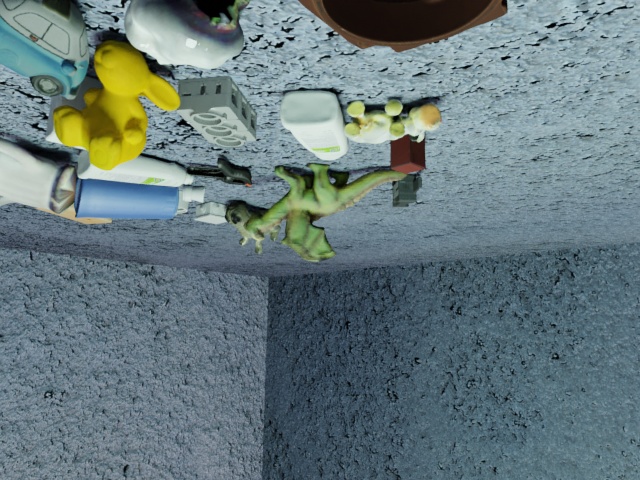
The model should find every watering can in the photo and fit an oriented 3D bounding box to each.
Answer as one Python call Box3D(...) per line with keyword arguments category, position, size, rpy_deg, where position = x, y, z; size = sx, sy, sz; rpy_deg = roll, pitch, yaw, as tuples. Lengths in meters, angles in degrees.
Box3D(category="watering can", position=(-0.684, -0.125, 1.197), size=(0.223, 0.106, 0.341), rpy_deg=(20, 150, -15))

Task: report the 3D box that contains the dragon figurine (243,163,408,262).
Box3D(category="dragon figurine", position=(0.004, -0.063, 1.250), size=(0.410, 0.246, 0.120), rpy_deg=(0, 163, 14))

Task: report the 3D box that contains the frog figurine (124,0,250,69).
Box3D(category="frog figurine", position=(-0.164, -0.241, 0.607), size=(0.138, 0.123, 0.157), rpy_deg=(-15, 170, -42))
